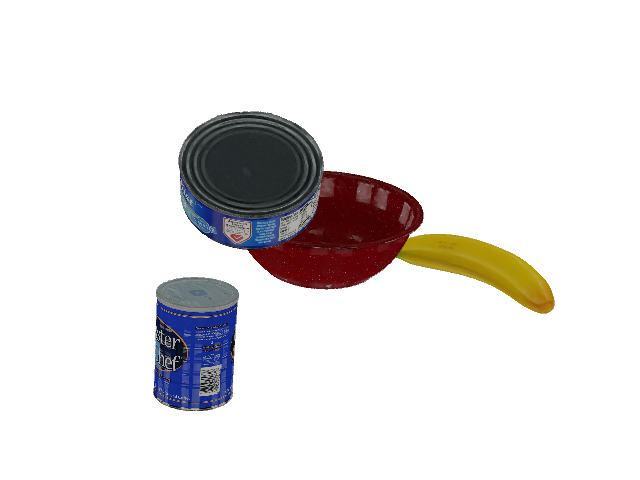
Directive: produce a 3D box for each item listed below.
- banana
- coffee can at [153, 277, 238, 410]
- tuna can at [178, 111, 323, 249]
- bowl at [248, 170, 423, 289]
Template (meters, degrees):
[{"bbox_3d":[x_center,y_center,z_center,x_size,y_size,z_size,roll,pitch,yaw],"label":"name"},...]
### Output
[{"bbox_3d":[0.149,0.028,1.029,0.198,0.037,0.069,15,43,38],"label":"banana"},{"bbox_3d":[-0.158,0.129,1.345,0.103,0.140,0.103,4,18,-2],"label":"coffee can"},{"bbox_3d":[-0.042,-0.036,0.642,0.086,0.086,0.034,0,-39,-6],"label":"tuna can"},{"bbox_3d":[0.001,-0.004,0.868,0.162,0.055,0.162,2,24,-1],"label":"bowl"}]
